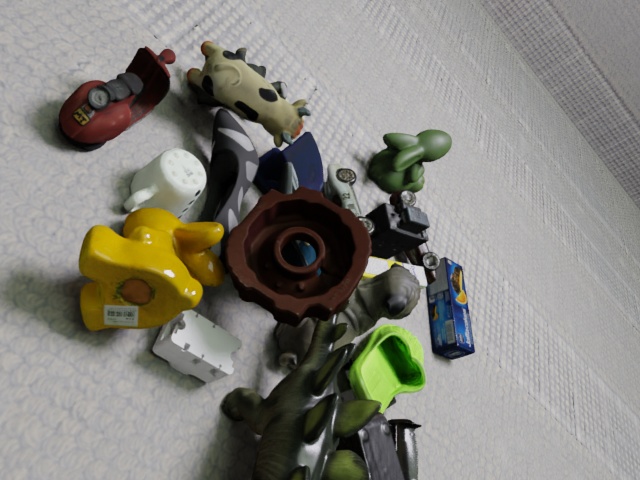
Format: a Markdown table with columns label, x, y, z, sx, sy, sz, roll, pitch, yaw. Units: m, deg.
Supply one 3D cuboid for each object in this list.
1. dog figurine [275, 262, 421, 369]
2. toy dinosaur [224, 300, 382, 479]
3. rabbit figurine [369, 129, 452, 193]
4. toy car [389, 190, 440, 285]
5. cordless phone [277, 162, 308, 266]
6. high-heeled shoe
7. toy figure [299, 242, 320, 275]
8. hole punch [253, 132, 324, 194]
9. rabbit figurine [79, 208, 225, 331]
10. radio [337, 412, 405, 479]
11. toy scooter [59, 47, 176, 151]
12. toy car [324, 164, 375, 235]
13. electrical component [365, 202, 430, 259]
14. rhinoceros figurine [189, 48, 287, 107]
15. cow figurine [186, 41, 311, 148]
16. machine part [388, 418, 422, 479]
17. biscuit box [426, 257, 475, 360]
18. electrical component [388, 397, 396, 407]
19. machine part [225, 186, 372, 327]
| label | x | y | z | sx | sy | sz | roll | pitch | yaw |
| --- | --- | --- | --- | --- | --- | --- | --- | --- | --- |
| dog figurine | 0.041 | 0.115 | 0.778 | 0.121 | 0.190 | 0.172 | 49 | 42 | -11 |
| toy dinosaur | -0.023 | 0.219 | 0.639 | 0.105 | 0.199 | 0.471 | 37 | 45 | -29 |
| rabbit figurine | 0.191 | -0.186 | 1.143 | 0.159 | 0.170 | 0.121 | 2 | 64 | -46 |
| toy car | 0.186 | -0.006 | 1.091 | 0.053 | 0.089 | 0.202 | -12 | 74 | -15 |
| cordless phone | -0.049 | -0.014 | 0.814 | 0.146 | 0.089 | 0.184 | 69 | 21 | -50 |
| high-heeled shoe | -0.155 | -0.073 | 0.769 | 0.145 | 0.086 | 0.248 | -9 | 82 | -54 |
| toy figure | -0.003 | -0.002 | 0.912 | 0.058 | 0.064 | 0.154 | 22 | 51 | -5 |
| hole punch | -0.042 | -0.113 | 0.920 | 0.115 | 0.092 | 0.142 | 54 | 36 | -12 |
| rabbit figurine | -0.196 | 0.012 | 0.639 | 0.162 | 0.121 | 0.173 | -4 | 30 | -10 |
| radio | 0.048 | 0.342 | 0.684 | 0.073 | 0.131 | 0.229 | 3 | 64 | -47 |
| toy scooter | -0.255 | -0.195 | 0.710 | 0.075 | 0.135 | 0.184 | 51 | 41 | -12 |
| toy car | 0.049 | -0.050 | 0.962 | 0.056 | 0.073 | 0.202 | -7 | 55 | -12 |
| electrical component | 0.135 | -0.017 | 1.005 | 0.115 | 0.134 | 0.058 | 12 | 57 | -39 |
| rhinoceros figurine | -0.134 | -0.267 | 0.932 | 0.190 | 0.073 | 0.112 | -16 | 77 | -49 |
| cow figurine | -0.098 | -0.218 | 0.834 | 0.194 | 0.085 | 0.127 | 31 | 6 | -43 |
| machine part | 0.128 | 0.347 | 0.840 | 0.084 | 0.039 | 0.139 | 30 | 48 | -23 |
| biscuit box | 0.263 | 0.138 | 1.098 | 0.062 | 0.059 | 0.203 | 27 | 49 | -33 |
| electrical component | 0.097 | 0.256 | 0.878 | 0.063 | 0.021 | 0.094 | -7 | 71 | -50 |
| machine part | -0.026 | 0.019 | 0.670 | 0.179 | 0.056 | 0.179 | 2 | 62 | -4 |
